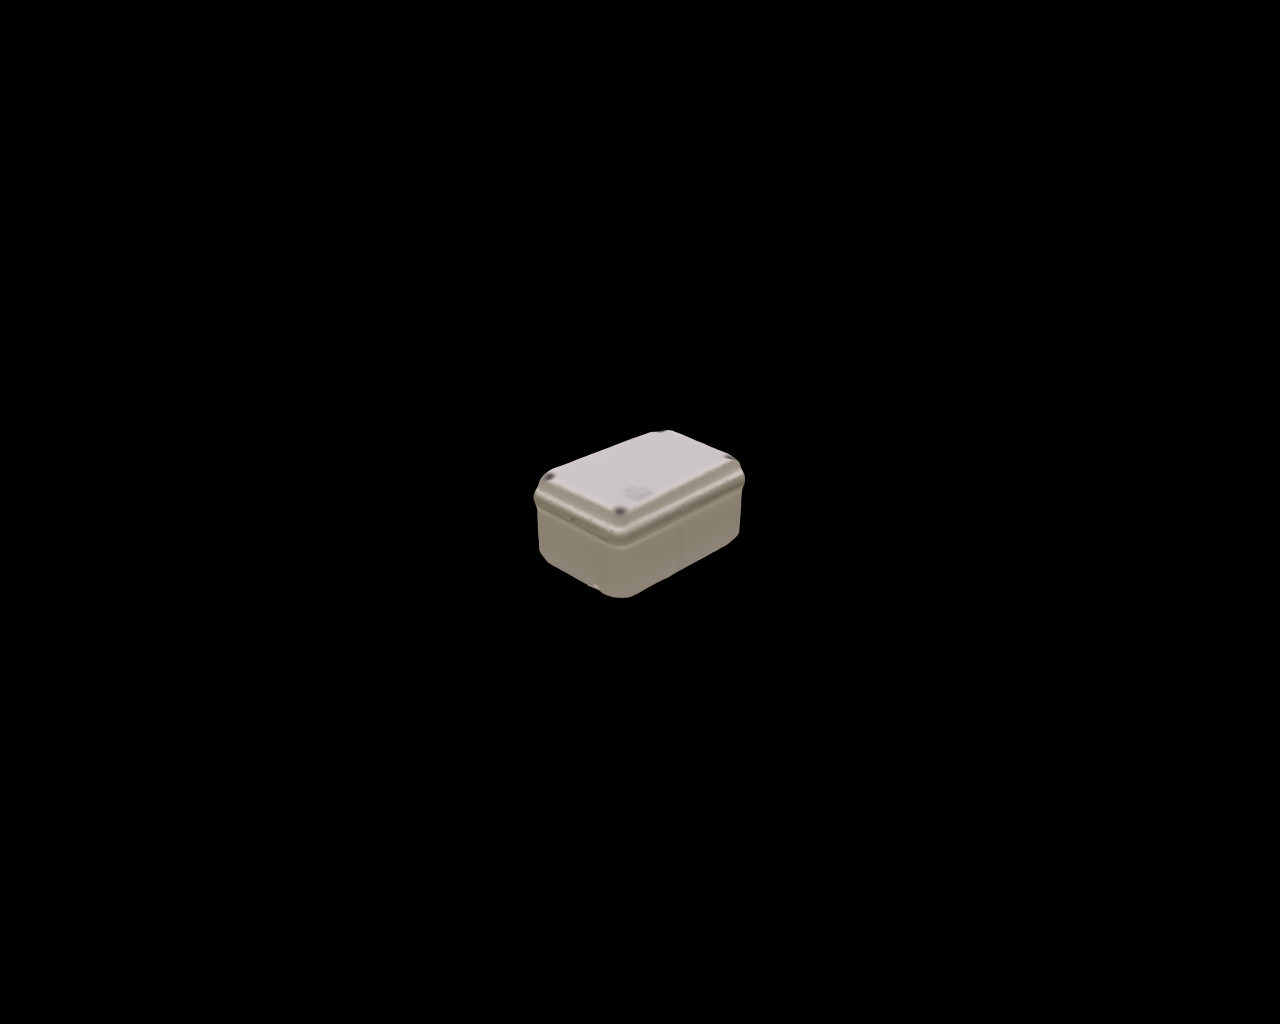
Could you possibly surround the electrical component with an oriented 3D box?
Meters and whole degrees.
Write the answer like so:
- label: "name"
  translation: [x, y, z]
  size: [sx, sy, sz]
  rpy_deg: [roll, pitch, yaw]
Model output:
- label: "electrical component"
  translation: [0.001, -0.003, 0.650]
  size: [0.113, 0.057, 0.078]
  rpy_deg: [-25, 37, -38]
